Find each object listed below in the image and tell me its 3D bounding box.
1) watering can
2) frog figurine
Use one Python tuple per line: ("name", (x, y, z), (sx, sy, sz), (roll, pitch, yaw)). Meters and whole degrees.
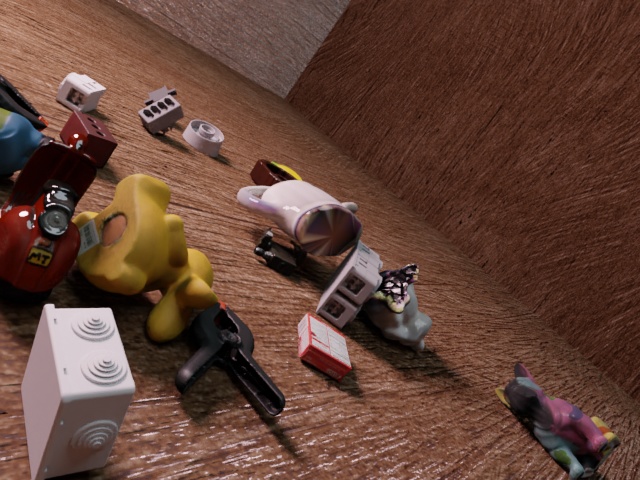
("watering can", (0.003, -0.053, 1.044), (0.347, 0.103, 0.227), (4, 22, -40))
("frog figurine", (0.154, 0.140, 1.008), (0.122, 0.156, 0.141), (-8, 40, 14))
